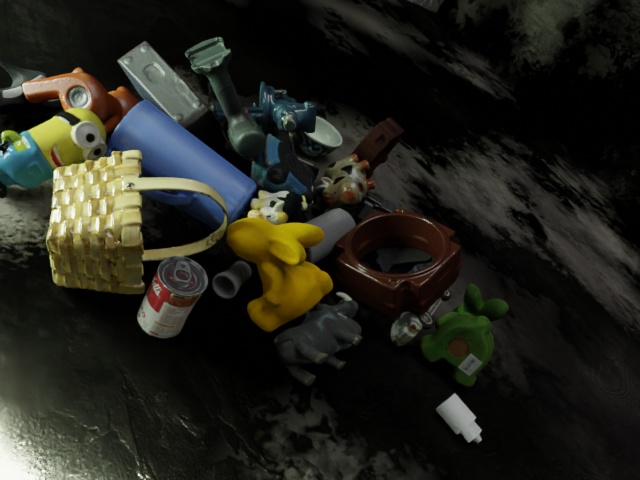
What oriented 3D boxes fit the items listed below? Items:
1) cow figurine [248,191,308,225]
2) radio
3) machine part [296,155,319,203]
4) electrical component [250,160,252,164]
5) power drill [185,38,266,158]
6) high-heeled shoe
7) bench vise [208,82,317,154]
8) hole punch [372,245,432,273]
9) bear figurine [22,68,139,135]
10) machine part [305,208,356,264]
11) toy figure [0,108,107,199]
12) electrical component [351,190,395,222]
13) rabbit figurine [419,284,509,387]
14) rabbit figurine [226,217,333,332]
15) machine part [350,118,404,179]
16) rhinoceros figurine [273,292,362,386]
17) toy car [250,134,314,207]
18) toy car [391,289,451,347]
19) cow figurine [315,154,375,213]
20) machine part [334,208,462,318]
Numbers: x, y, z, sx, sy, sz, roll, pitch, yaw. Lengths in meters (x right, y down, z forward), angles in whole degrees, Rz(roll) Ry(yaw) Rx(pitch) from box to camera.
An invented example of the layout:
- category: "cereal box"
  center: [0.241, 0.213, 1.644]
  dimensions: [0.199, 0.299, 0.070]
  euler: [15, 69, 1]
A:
- category: "cow figurine"
  center: [-0.074, -0.045, 0.959]
  dimensions: [0.098, 0.068, 0.167]
  euler: [-4, 18, 6]
- category: "radio"
  center: [-0.289, -0.273, 1.053]
  dimensions: [0.073, 0.131, 0.230]
  euler: [-42, 74, -10]
- category: "machine part"
  center: [-0.032, -0.142, 1.201]
  dimensions: [0.084, 0.039, 0.139]
  euler: [22, 34, -31]
- category: "electrical component"
  center: [-0.103, -0.151, 1.164]
  dimensions: [0.094, 0.021, 0.063]
  euler: [4, 45, -35]
- category: "power drill"
  center: [-0.176, -0.263, 1.007]
  dimensions: [0.086, 0.207, 0.232]
  euler: [-21, 40, -8]
- category: "high-heeled shoe"
  center: [-0.508, -0.194, 0.867]
  dimensions: [0.145, 0.086, 0.249]
  euler: [46, 41, -43]
- category: "bench vise"
  center: [-0.133, -0.281, 1.205]
  dimensions: [0.241, 0.128, 0.224]
  euler: [-1, 39, -10]
- category: "hole punch"
  center: [0.167, 0.039, 1.123]
  dimensions: [0.116, 0.092, 0.142]
  euler: [-2, 44, 0]
- category: "bear figurine"
  center: [-0.396, -0.225, 0.942]
  dimensions: [0.196, 0.132, 0.120]
  euler: [-88, 156, -86]
- category: "machine part"
  center: [-0.002, -0.003, 1.025]
  dimensions: [0.079, 0.079, 0.243]
  euler: [44, 35, 13]
- category: "toy figure"
  center: [-0.406, -0.135, 0.795]
  dimensions: [0.180, 0.082, 0.089]
  euler: [-30, 77, -18]
- category: "electrical component"
  center: [0.133, -0.052, 1.201]
  dimensions: [0.119, 0.075, 0.048]
  euler: [34, 34, -6]
- category: "rabbit figurine"
  center: [0.271, 0.161, 1.015]
  dimensions: [0.121, 0.159, 0.170]
  euler: [29, 19, 8]
- category: "rabbit figurine"
  center: [-0.071, 0.036, 0.826]
  dimensions: [0.173, 0.162, 0.122]
  euler: [52, 41, -11]
- category: "machine part"
  center: [0.131, -0.215, 1.309]
  dimensions: [0.056, 0.179, 0.179]
  euler: [43, 35, 7]
- category: "rhinoceros figurine"
  center: [0.004, 0.151, 0.860]
  dimensions: [0.112, 0.073, 0.190]
  euler: [37, 35, 22]
- category: "toy car"
  center: [-0.084, -0.125, 1.074]
  dimensions: [0.161, 0.103, 0.109]
  euler: [43, 34, -40]
- category: "toy car"
  center: [0.192, 0.135, 1.024]
  dimensions: [0.056, 0.073, 0.202]
  euler: [44, 35, 7]
- category: "cow figurine"
  center: [0.050, -0.122, 1.160]
  dimensions: [0.195, 0.127, 0.085]
  euler: [-114, -179, -70]
- category: "machine part"
  center: [0.143, 0.035, 0.999]
  dimensions: [0.202, 0.087, 0.201]
  euler: [26, 50, 36]
